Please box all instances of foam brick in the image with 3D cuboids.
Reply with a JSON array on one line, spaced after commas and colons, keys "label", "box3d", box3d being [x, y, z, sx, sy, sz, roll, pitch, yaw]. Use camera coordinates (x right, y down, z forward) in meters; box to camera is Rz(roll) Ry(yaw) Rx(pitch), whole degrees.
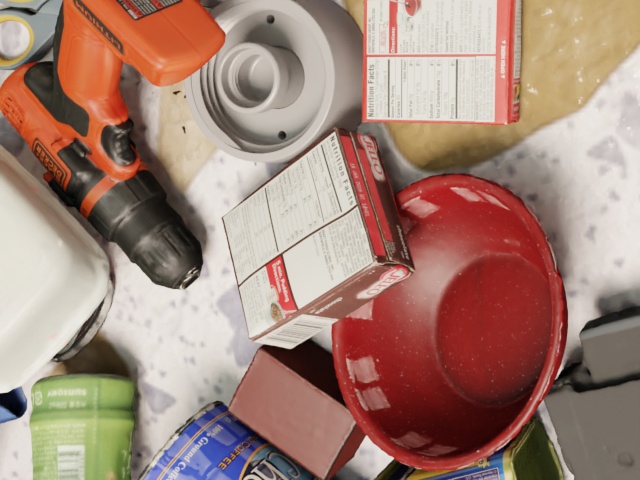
[{"label": "foam brick", "box3d": [-0.008, 0.101, 0.662, 0.078, 0.052, 0.051, 34, 110, 16]}]

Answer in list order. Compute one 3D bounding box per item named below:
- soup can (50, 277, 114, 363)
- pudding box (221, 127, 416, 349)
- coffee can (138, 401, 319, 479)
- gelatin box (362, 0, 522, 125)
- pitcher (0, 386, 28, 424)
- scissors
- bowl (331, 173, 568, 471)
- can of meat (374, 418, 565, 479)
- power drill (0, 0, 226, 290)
[{"label": "soup can", "box3d": [-0.202, 0.030, 0.728, 0.102, 0.068, 0.068, 29, 109, 18]}, {"label": "pudding box", "box3d": [-0.004, 0.001, 0.625, 0.114, 0.039, 0.090, -33, 59, 35]}, {"label": "coffee can", "box3d": [-0.039, 0.182, 0.662, 0.140, 0.102, 0.103, 35, 110, 15]}, {"label": "gelatin box", "box3d": [0.069, -0.103, 0.608, 0.089, 0.030, 0.073, 4, 101, 24]}, {"label": "pitcher", "box3d": [-0.312, 0.159, 0.749, 0.149, 0.144, 0.243, 44, 127, 35]}, {"label": "scissors", "box3d": [-0.159, -0.140, 0.711, 0.202, 0.016, 0.096, 25, 109, 18]}, {"label": "bowl", "box3d": [0.080, 0.047, 0.593, 0.162, 0.055, 0.162, -14, 71, 45]}, {"label": "can of meat", "box3d": [0.086, 0.142, 0.602, 0.084, 0.102, 0.057, -20, 89, 23]}, {"label": "power drill", "box3d": [-0.119, -0.075, 0.640, 0.184, 0.057, 0.188, 47, 141, 10]}]
